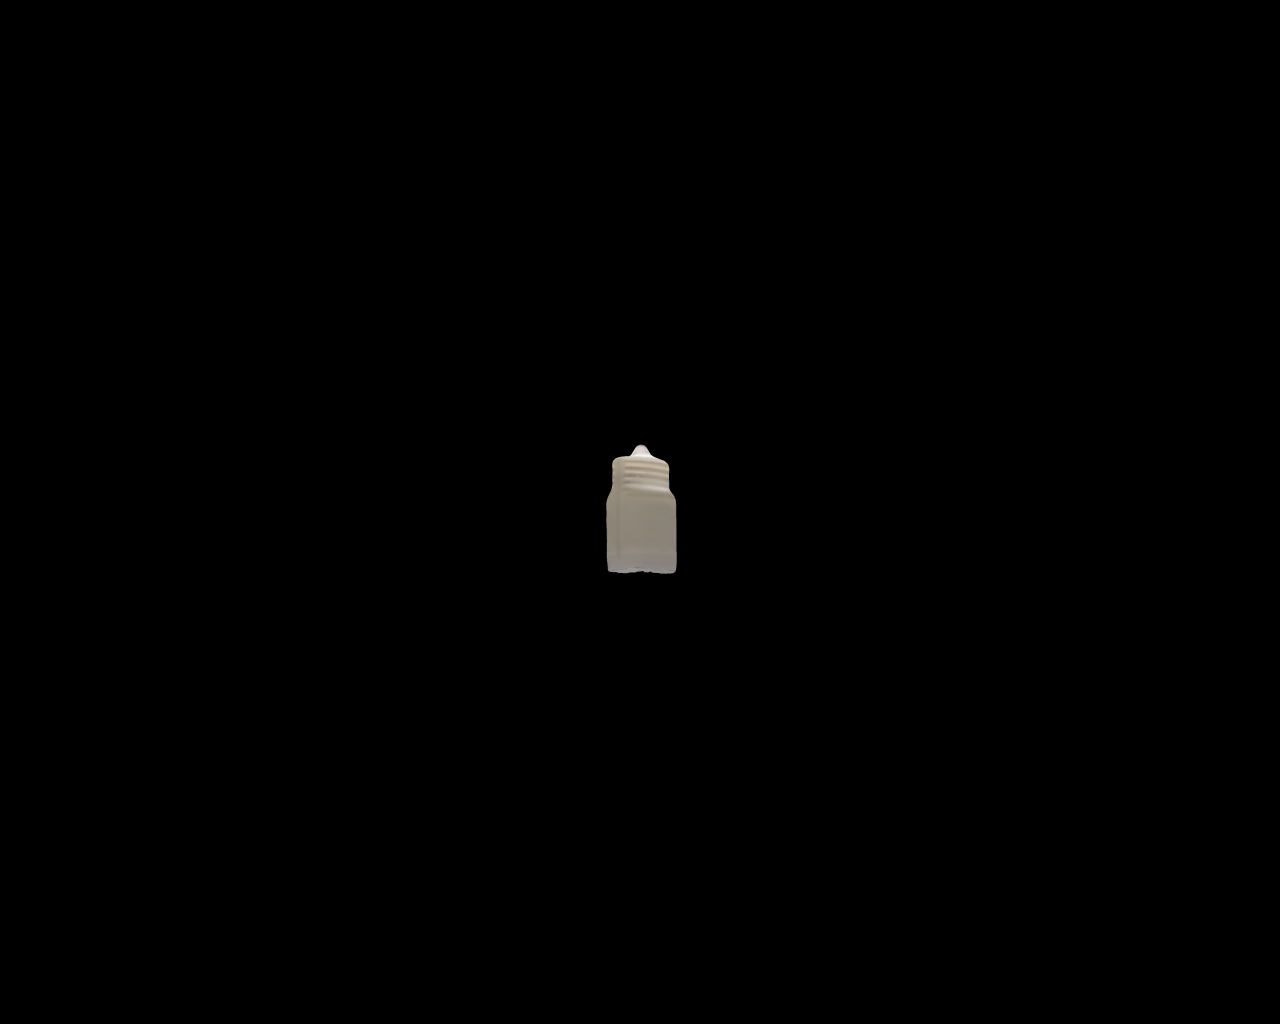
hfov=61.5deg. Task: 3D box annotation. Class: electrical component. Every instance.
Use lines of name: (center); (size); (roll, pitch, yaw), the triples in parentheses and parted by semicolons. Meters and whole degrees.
electrical component: (0.001, -0.003, 0.650); (0.043, 0.081, 0.043); (0, -6, 0)
